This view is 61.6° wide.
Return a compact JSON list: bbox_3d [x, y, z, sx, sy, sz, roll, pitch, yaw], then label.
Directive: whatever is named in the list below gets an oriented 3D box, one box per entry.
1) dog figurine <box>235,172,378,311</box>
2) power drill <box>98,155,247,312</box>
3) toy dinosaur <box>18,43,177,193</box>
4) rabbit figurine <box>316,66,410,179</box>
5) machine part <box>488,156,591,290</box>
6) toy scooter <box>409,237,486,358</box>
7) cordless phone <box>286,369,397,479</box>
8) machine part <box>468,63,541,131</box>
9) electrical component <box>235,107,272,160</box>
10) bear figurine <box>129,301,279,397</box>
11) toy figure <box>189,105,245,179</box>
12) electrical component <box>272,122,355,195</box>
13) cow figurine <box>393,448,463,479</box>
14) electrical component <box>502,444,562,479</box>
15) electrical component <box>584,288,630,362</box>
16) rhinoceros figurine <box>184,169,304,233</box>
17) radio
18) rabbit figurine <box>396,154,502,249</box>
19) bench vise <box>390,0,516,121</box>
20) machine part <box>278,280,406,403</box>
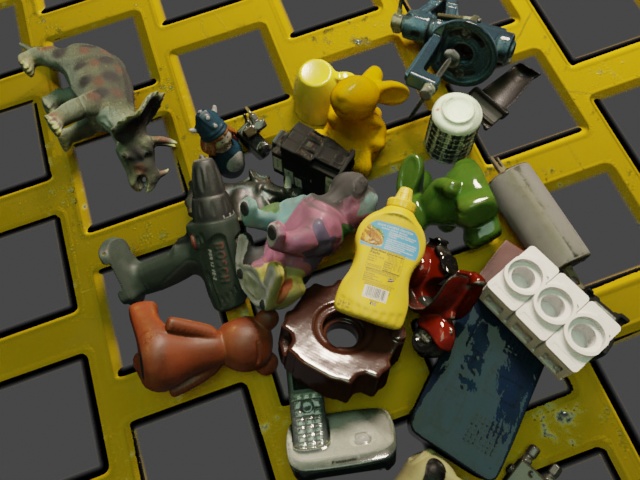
[{"bbox_3d":[-0.002,-0.002,0.779,0.219,0.191,0.109,-10,31,-35],"label":"dog figurine"},{"bbox_3d":[-0.215,0.007,0.801,0.207,0.086,0.231,-17,107,5],"label":"power drill"},{"bbox_3d":[-0.393,-0.265,0.938,0.192,0.131,0.405,-25,65,-18],"label":"toy dinosaur"},{"bbox_3d":[0.066,-0.197,0.847,0.162,0.173,0.122,-44,69,-7],"label":"rabbit figurine"},{"bbox_3d":[0.330,-0.030,0.818,0.079,0.079,0.243,-26,70,-6],"label":"machine part"},{"bbox_3d":[0.167,0.061,0.746,0.075,0.135,0.184,17,41,-25],"label":"toy scooter"},{"bbox_3d":[0.023,0.229,0.744,0.147,0.088,0.184,-9,63,1],"label":"cordless phone"},{"bbox_3d":[0.310,-0.251,0.921,0.139,0.039,0.084,-39,67,-8],"label":"machine part"},{"bbox_3d":[-0.109,-0.175,0.894,0.078,0.102,0.045,42,84,-7],"label":"electrical component"},{"bbox_3d":[-0.165,0.146,0.779,0.196,0.120,0.132,-12,23,-27],"label":"bear figurine"},{"bbox_3d":[-0.157,-0.152,0.854,0.058,0.154,0.064,8,69,10],"label":"toy figure"},{"bbox_3d":[-0.014,-0.120,0.851,0.134,0.114,0.058,29,66,10],"label":"electrical component"},{"bbox_3d":[0.096,0.353,0.690,0.195,0.085,0.127,-44,79,-9],"label":"cow figurine"},{"bbox_3d":[0.279,0.327,0.719,0.063,0.021,0.094,39,78,16],"label":"electrical component"},{"bbox_3d":[0.371,0.133,0.758,0.075,0.047,0.119,40,66,14],"label":"electrical component"},{"bbox_3d":[-0.122,-0.060,0.867,0.190,0.073,0.112,3,60,7],"label":"rhinoceros figurine"},{"bbox_3d":[0.221,0.196,0.746,0.131,0.073,0.229,26,72,13],"label":"radio"},{"bbox_3d":[0.170,-0.056,0.821,0.170,0.121,0.159,-21,66,12],"label":"rabbit figurine"},{"bbox_3d":[0.198,-0.317,0.895,0.224,0.128,0.240,28,59,9],"label":"bench vise"},{"bbox_3d":[0.031,0.135,0.755,0.179,0.056,0.179,3,46,-4],"label":"machine part"}]
